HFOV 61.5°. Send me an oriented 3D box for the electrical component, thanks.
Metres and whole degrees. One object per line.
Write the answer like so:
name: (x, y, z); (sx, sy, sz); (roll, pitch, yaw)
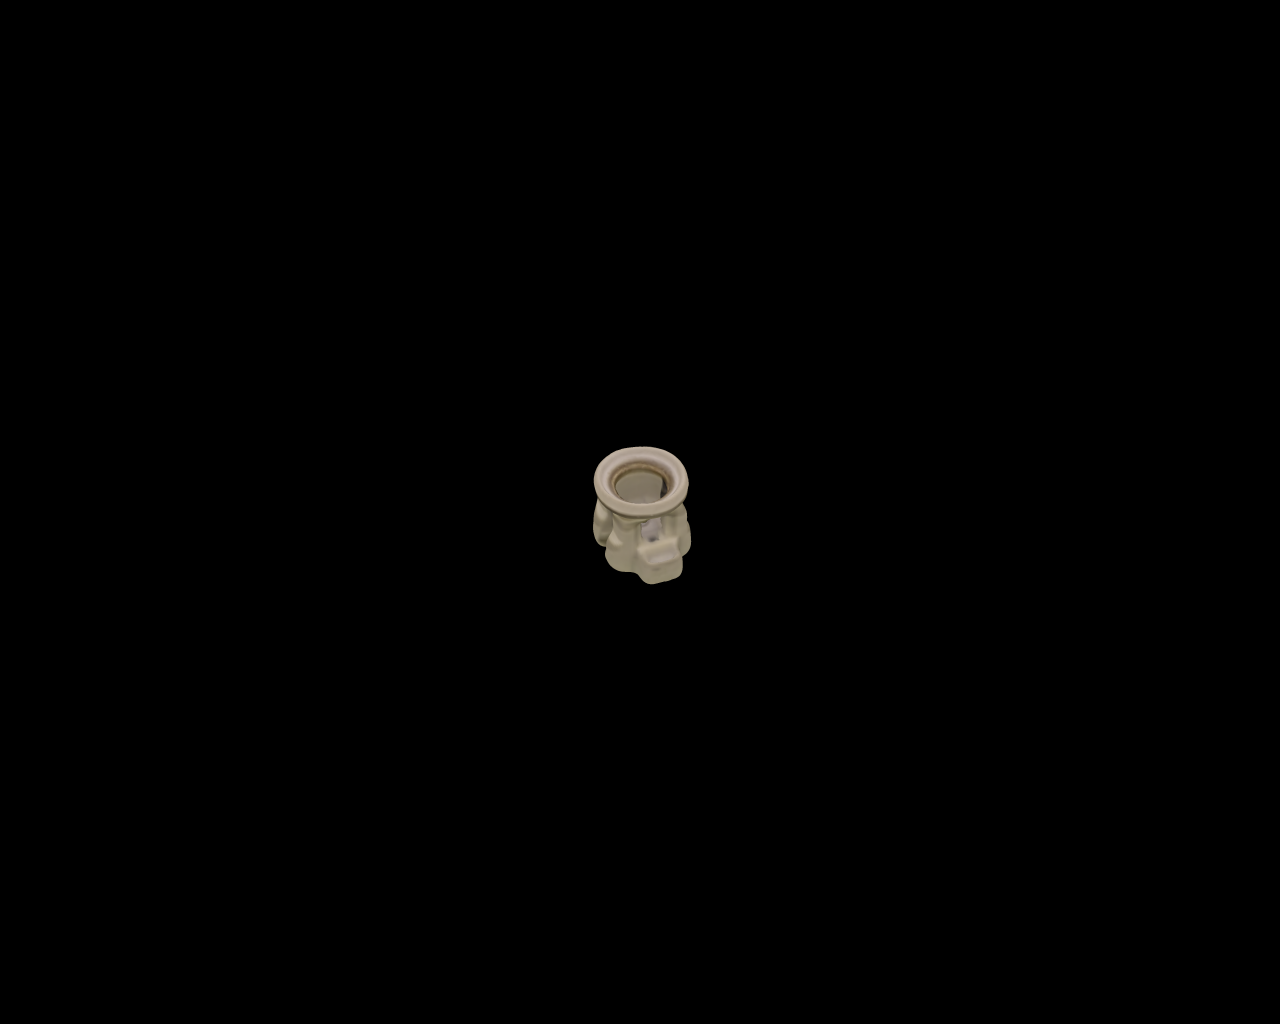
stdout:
electrical component: (0.001, -0.003, 0.650); (0.058, 0.056, 0.078); (-15, 47, -15)
